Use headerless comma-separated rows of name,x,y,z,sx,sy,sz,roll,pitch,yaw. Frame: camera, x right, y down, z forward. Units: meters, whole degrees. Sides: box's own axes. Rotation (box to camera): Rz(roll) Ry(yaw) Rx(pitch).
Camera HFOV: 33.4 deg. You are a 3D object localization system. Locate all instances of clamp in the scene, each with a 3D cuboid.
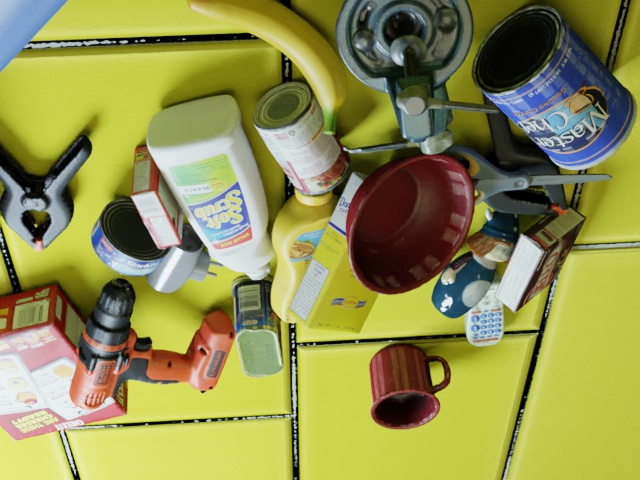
clamp,0.197,-0.088,1.161,0.209,0.036,0.165,22,132,-22
clamp,-0.296,-0.055,1.147,0.120,0.039,0.171,1,141,1

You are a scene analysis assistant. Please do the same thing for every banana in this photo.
banana,-0.036,-0.186,1.012,0.197,0.069,0.037,40,152,-25

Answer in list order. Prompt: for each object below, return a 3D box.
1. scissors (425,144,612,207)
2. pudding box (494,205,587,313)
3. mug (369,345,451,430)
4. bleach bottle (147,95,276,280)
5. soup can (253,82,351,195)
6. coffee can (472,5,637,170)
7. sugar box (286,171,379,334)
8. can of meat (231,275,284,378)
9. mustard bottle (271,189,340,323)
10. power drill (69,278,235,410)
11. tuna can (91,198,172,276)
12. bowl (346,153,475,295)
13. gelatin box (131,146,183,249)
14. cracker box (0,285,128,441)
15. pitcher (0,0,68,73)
scissors,0.201,-0.076,1.133,0.202,0.016,0.096,-14,131,15
pudding box,0.257,0.021,1.249,0.089,0.039,0.114,-34,150,-36
mug,0.119,0.189,1.419,0.117,0.081,0.093,-26,134,21
bleach bottle,-0.097,-0.042,1.162,0.103,0.068,0.250,-11,139,12
soup can,-0.018,-0.104,1.099,0.068,0.068,0.102,-19,135,15
coffee can,0.232,-0.148,1.050,0.103,0.103,0.140,-34,130,27
sugar box,0.041,0.017,1.180,0.093,0.048,0.176,10,113,-47
can of meat,-0.076,0.107,1.309,0.057,0.084,0.102,-7,137,1
mustard bottle,-0.008,0.001,1.206,0.096,0.058,0.192,-18,132,-24
power drill,-0.200,0.124,1.294,0.187,0.057,0.185,3,125,-33
tuna can,-0.208,-0.003,1.176,0.086,0.086,0.034,19,134,-24
bowl,0.083,-0.026,1.112,0.161,0.055,0.162,-18,126,-27
gelatin box,-0.173,-0.046,1.142,0.030,0.073,0.089,-11,138,8
cracker box,-0.359,0.157,1.346,0.164,0.072,0.213,-14,138,10
pitcher,-0.279,-0.233,0.892,0.149,0.144,0.243,49,124,-4
